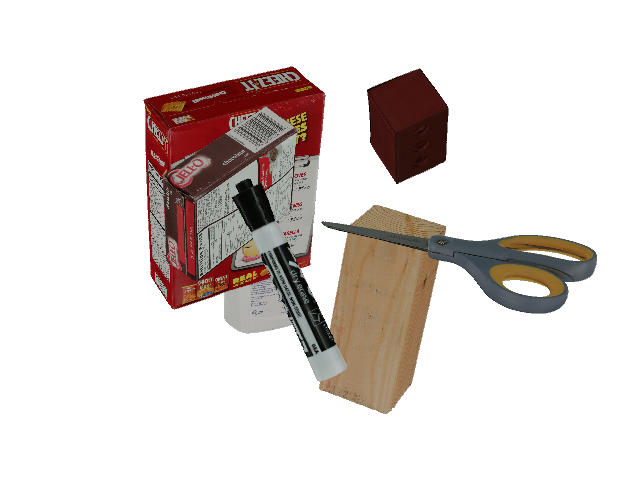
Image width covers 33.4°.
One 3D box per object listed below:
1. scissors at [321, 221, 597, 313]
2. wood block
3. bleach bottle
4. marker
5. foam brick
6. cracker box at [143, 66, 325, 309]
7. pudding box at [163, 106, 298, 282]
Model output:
[{"bbox_3d":[0.091,0.016,0.752,0.202,0.016,0.096,4,30,11],"label":"scissors"},{"bbox_3d":[0.070,0.078,1.214,0.090,0.206,0.090,18,24,18],"label":"wood block"},{"bbox_3d":[-0.066,-0.014,1.322,0.102,0.251,0.068,-10,25,-34],"label":"bleach bottle"},{"bbox_3d":[-0.019,0.021,0.602,0.020,0.121,0.020,-25,0,0],"label":"marker"},{"bbox_3d":[0.075,-0.098,0.920,0.053,0.051,0.078,-25,-30,-9],"label":"foam brick"},{"bbox_3d":[-0.087,-0.052,1.059,0.164,0.214,0.072,-17,42,-26],"label":"cracker box"},{"bbox_3d":[-0.067,-0.035,0.802,0.039,0.090,0.113,36,53,24],"label":"pudding box"}]
